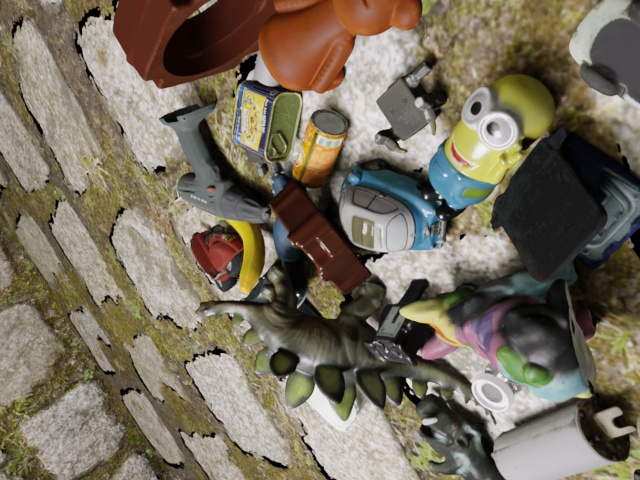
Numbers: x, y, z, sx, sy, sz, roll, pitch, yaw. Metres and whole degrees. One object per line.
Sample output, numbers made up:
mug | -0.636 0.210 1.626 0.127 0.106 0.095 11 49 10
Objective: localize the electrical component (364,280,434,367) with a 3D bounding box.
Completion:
electrical component | 0.122 0.115 0.755 0.075 0.119 0.047 -11 126 49

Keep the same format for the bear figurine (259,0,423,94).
bear figurine | 0.027 -0.250 0.603 0.196 0.132 0.120 -25 99 34

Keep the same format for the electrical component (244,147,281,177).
electrical component | -0.093 -0.145 0.862 0.063 0.021 0.093 9 123 43

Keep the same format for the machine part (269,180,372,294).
machine part | -0.002 -0.002 0.765 0.179 0.056 0.179 50 -177 -3

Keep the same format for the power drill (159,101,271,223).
power drill | -0.186 -0.132 0.935 0.232 0.086 0.207 11 133 45

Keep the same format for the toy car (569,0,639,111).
toy car | 0.298 -0.123 0.431 0.202 0.056 0.073 42 134 15

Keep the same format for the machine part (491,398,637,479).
machine part | 0.305 0.265 0.694 0.079 0.079 0.243 47 141 11

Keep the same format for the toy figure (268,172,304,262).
toy figure | -0.052 -0.040 0.869 0.064 0.058 0.154 19 125 30

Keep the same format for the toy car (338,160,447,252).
toy car | 0.079 -0.030 0.697 0.162 0.103 0.109 27 136 34

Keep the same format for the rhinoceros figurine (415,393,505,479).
rhinoceros figurine | 0.220 0.325 0.833 0.190 0.073 0.112 48 143 9

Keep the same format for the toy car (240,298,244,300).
toy car | -0.103 0.171 1.038 0.089 0.053 0.202 53 168 -26

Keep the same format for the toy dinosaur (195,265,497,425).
toy dinosaur | 0.036 0.164 0.813 0.472 0.198 0.105 11 145 2

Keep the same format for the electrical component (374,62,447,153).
electrical component | 0.103 -0.148 0.628 0.102 0.045 0.078 -25 99 52

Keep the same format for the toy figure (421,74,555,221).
toy figure | 0.171 -0.096 0.569 0.082 0.089 0.180 38 148 11

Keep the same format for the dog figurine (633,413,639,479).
dog figurine | 0.380 0.244 0.587 0.190 0.121 0.172 105 147 -62

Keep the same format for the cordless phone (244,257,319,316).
cordless phone | -0.030 0.117 0.961 0.184 0.089 0.146 41 140 0

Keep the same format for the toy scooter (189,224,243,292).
toy scooter | -0.202 0.022 1.064 0.135 0.075 0.184 53 147 5

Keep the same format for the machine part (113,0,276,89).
machine part | -0.139 -0.286 0.658 0.087 0.201 0.201 56 143 2

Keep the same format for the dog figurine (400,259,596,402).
dog figurine | 0.194 0.108 0.623 0.219 0.191 0.108 -18 110 36

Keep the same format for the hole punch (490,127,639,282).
hole punch | 0.251 -0.032 0.538 0.142 0.092 0.116 108 149 -49
